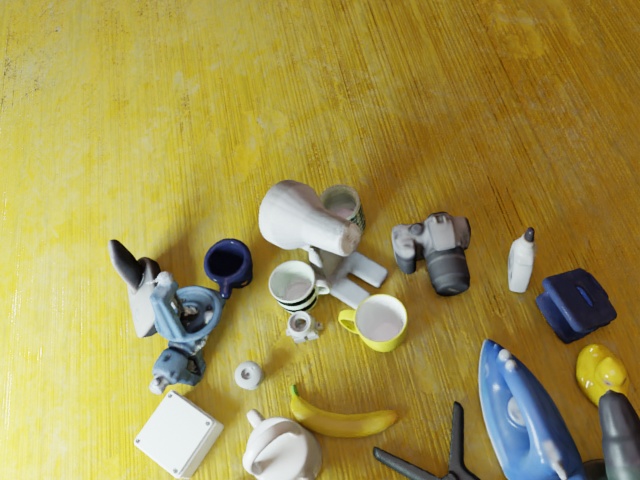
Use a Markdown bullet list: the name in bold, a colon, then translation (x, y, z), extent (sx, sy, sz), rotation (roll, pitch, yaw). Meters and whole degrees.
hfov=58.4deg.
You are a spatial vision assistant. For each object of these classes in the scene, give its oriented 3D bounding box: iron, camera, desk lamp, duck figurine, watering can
- **iron**: translation (0.308, 0.252, 0.872), extent (0.118, 0.142, 0.258), rotation (-20, 62, 2)
- **camera**: translation (0.208, 0.028, 1.028), extent (0.143, 0.101, 0.136), rotation (-11, 62, 6)
- **desk lamp**: translation (0.009, 0.004, 1.018), extent (0.202, 0.214, 0.118), rotation (29, 73, 23)
- **duck figurine**: translation (0.449, 0.208, 0.897), extent (0.077, 0.086, 0.104), rotation (-11, 62, 6)
- **watering can**: translation (-0.055, 0.329, 0.879), extent (0.172, 0.194, 0.101), rotation (21, 70, 21)

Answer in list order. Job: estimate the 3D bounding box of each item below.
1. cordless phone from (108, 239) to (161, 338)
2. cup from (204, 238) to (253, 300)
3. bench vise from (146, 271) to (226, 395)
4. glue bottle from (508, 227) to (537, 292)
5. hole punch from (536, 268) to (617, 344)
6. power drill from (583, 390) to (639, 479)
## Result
- **cordless phone**: translation (-0.344, 0.089, 1.065), extent (0.094, 0.185, 0.147), rotation (-25, 61, -1)
- **cup**: translation (-0.164, 0.067, 1.089), extent (0.091, 0.095, 0.118), rotation (-5, 63, 9)
- **bench vise**: translation (-0.238, 0.156, 0.989), extent (0.121, 0.220, 0.207), rotation (-4, 63, 10)
- **glue bottle**: translation (0.343, 0.024, 0.961), extent (0.037, 0.173, 0.078), rotation (3, 64, 13)
- **hole punch**: translation (0.427, 0.101, 0.952), extent (0.101, 0.091, 0.108), rotation (-26, 61, -2)
- **power drill**: translation (0.410, 0.335, 0.772), extent (0.075, 0.209, 0.229), rotation (-14, 62, 5)
